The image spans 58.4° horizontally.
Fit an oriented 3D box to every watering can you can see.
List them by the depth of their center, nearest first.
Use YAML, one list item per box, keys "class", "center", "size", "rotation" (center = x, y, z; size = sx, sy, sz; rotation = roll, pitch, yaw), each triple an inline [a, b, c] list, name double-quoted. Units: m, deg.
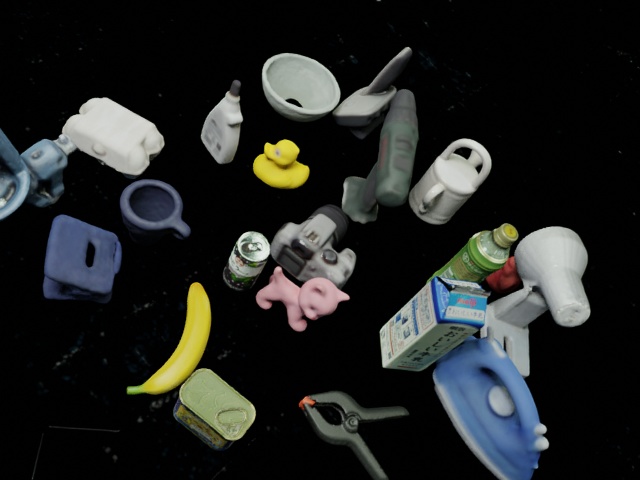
- class: "watering can"
  center: [0.265, -0.127, 1.129]
  size: [0.101, 0.194, 0.173]
  rotation: [29, 51, -3]

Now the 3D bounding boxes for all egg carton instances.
- class: "egg carton"
  center: [-0.346, -0.171, 0.963]
  size: [0.150, 0.069, 0.107]
  rotation: [28, 52, -5]

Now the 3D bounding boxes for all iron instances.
- class: "iron"
  center: [0.293, 0.265, 0.915]
  size: [0.119, 0.141, 0.258]
  rotation: [-15, 66, -31]

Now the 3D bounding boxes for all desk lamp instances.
- class: "desk lamp"
  center: [0.386, 0.108, 1.015]
  size: [0.118, 0.213, 0.203]
  rotation: [20, 53, -11]

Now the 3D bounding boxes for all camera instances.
- class: "camera"
  center: [0.009, 0.004, 0.987]
  size: [0.143, 0.100, 0.137]
  rotation: [38, 51, 4]

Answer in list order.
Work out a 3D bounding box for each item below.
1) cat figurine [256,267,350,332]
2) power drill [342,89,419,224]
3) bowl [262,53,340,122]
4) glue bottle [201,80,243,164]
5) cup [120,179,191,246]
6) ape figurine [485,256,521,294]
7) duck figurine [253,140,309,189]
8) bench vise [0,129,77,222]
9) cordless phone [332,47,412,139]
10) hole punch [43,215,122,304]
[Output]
- class: "cat figurine"
  center: [-0.025, 0.085, 0.907]
  size: [0.128, 0.117, 0.067]
  rotation: [33, 51, -1]
- class: "power drill"
  center: [0.114, -0.136, 1.058]
  size: [0.076, 0.208, 0.229]
  rotation: [15, 54, -14]
- class: "bowl"
  center: [-0.047, -0.300, 1.180]
  size: [0.168, 0.074, 0.167]
  rotation: [12, 55, -17]
- class: "glue bottle"
  center: [-0.164, -0.214, 1.007]
  size: [0.037, 0.173, 0.078]
  rotation: [-24, 70, -34]
- class: "cup"
  center: [-0.255, -0.025, 0.891]
  size: [0.118, 0.095, 0.092]
  rotation: [36, 51, 2]
- class: "ape figurine"
  center: [0.365, 0.061, 1.114]
  size: [0.076, 0.092, 0.078]
  rotation: [31, 51, -2]
- class: "duck figurine"
  center: [-0.064, -0.147, 1.063]
  size: [0.105, 0.086, 0.077]
  rotation: [18, 53, -13]
- class: "bench vise"
  center: [-0.440, -0.112, 0.785]
  size: [0.121, 0.219, 0.207]
  rotation: [28, 51, -4]
- class: "cordless phone"
  center: [0.114, -0.315, 1.192]
  size: [0.094, 0.185, 0.148]
  rotation: [37, 51, 2]
- class: "hole punch"
  center: [-0.338, 0.027, 0.822]
  size: [0.101, 0.091, 0.108]
  rotation: [7, 56, -20]
